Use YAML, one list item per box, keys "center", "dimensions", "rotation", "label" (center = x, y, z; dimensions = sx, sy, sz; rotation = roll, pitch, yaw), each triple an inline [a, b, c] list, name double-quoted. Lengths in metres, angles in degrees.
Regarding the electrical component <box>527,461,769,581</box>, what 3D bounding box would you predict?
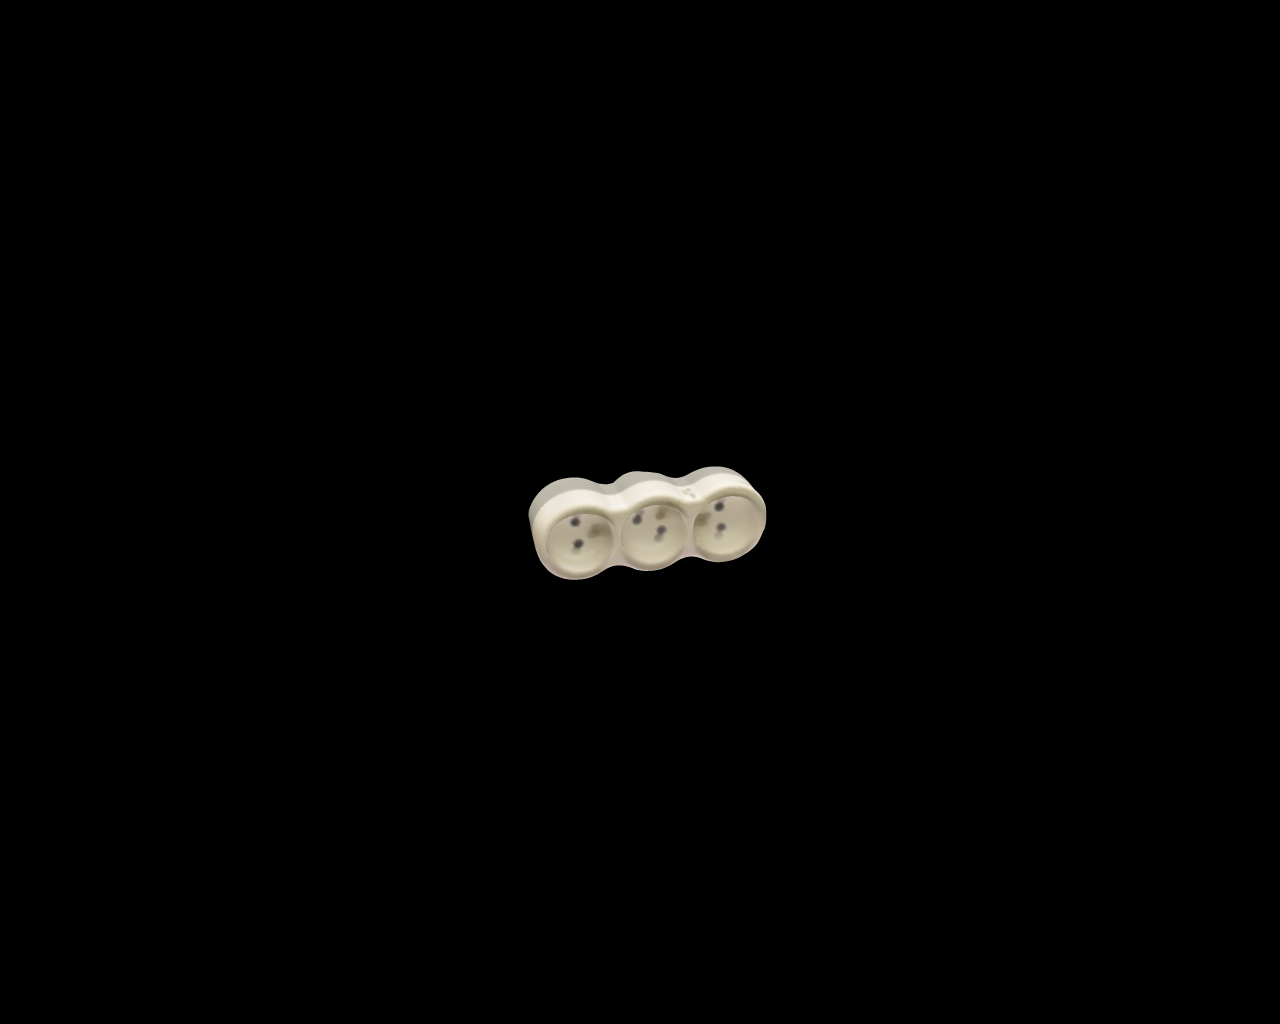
- center: [0.001, -0.003, 0.650]
  dimensions: [0.138, 0.052, 0.074]
  rotation: [-6, 28, -12]
  label: "electrical component"
